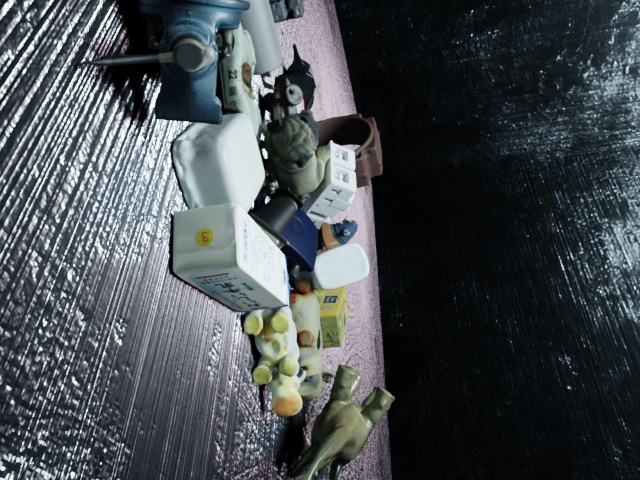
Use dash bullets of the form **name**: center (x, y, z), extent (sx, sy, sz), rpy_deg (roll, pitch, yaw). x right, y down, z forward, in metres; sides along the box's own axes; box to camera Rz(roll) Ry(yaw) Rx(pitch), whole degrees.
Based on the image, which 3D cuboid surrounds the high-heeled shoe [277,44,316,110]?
- **high-heeled shoe**: center (-0.046, -0.326, 1.217), extent (0.145, 0.086, 0.249), rpy_deg (77, 10, -60)

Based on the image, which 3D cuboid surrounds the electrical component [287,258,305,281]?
- **electrical component**: center (-0.053, 0.039, 0.933), extent (0.094, 0.063, 0.021), rpy_deg (-76, 146, -49)

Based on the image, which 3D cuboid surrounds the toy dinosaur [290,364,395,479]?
- **toy dinosaur**: center (0.034, 0.316, 0.886), extent (0.198, 0.105, 0.471), rpy_deg (-60, 163, -10)

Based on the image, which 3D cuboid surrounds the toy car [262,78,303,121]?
- **toy car**: center (-0.063, -0.197, 1.006), extent (0.053, 0.089, 0.202), rpy_deg (-17, 103, -34)

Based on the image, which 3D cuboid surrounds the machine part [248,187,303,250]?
- **machine part**: center (-0.072, -0.028, 0.799), extent (0.039, 0.084, 0.139), rpy_deg (-56, -177, 41)

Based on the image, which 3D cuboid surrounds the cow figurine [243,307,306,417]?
- **cow figurine**: center (-0.062, 0.170, 0.797), extent (0.098, 0.068, 0.167), rpy_deg (-78, 160, -77)

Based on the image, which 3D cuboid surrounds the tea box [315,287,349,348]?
- **tea box**: center (0.001, 0.150, 1.065), extent (0.170, 0.098, 0.068), rpy_deg (-64, 146, -75)

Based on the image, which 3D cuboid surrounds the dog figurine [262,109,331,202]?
- **dog figurine**: center (-0.039, -0.125, 0.875), extent (0.191, 0.121, 0.172), rpy_deg (-105, 171, -69)

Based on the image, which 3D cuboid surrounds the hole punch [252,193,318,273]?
- **hole punch**: center (-0.059, -0.009, 0.881), extent (0.142, 0.092, 0.115), rpy_deg (-81, 158, -46)

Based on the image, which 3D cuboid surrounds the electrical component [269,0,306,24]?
- **electrical component**: center (-0.087, -0.414, 0.942), extent (0.134, 0.115, 0.058), rpy_deg (-84, 159, -53)

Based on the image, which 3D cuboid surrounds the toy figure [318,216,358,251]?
- **toy figure**: center (-0.002, -0.005, 0.996), extent (0.057, 0.155, 0.064), rpy_deg (62, 22, -57)

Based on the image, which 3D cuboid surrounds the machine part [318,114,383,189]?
- **machine part**: center (0.039, -0.202, 1.241), extent (0.201, 0.202, 0.087), rpy_deg (-86, 161, -47)

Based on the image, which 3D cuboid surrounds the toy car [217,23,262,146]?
- **toy car**: center (-0.119, -0.220, 0.782), extent (0.073, 0.056, 0.201), rpy_deg (12, 70, -80)

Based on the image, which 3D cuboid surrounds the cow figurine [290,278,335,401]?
- **cow figurine**: center (-0.031, 0.176, 0.921), extent (0.127, 0.086, 0.195), rpy_deg (60, 21, -59)

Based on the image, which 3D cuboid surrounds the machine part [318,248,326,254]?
- **machine part**: center (-0.017, -0.001, 1.196), extent (0.179, 0.056, 0.179), rpy_deg (-6, 90, -80)

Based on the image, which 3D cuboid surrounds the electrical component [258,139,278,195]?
- **electrical component**: center (-0.097, -0.117, 0.858), extent (0.078, 0.045, 0.102), rpy_deg (-81, 161, -54)

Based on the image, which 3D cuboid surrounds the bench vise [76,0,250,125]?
- **bench vise**: center (-0.127, -0.240, 0.514), extent (0.224, 0.129, 0.240), rpy_deg (-92, -171, -69)

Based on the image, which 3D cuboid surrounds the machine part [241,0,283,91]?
- **machine part**: center (-0.114, -0.355, 0.853), extent (0.079, 0.079, 0.242), rpy_deg (-85, 164, -50)
